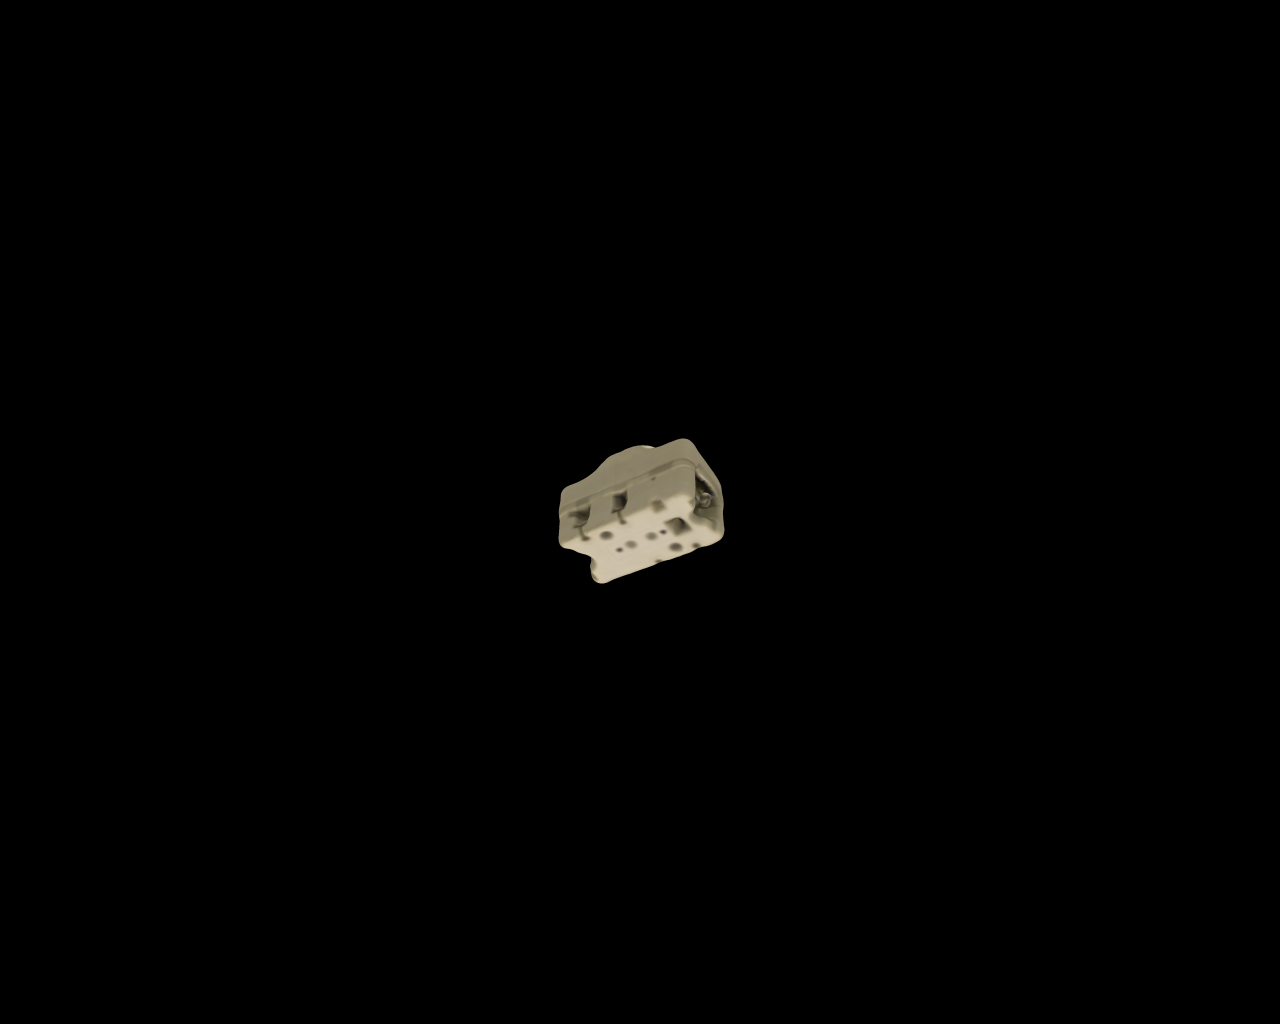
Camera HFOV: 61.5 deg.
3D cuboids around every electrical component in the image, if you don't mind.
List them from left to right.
[{"bbox_3d":[0.001,-0.003,0.650,0.089,0.056,0.050,-22,-49,21],"label":"electrical component"}]
